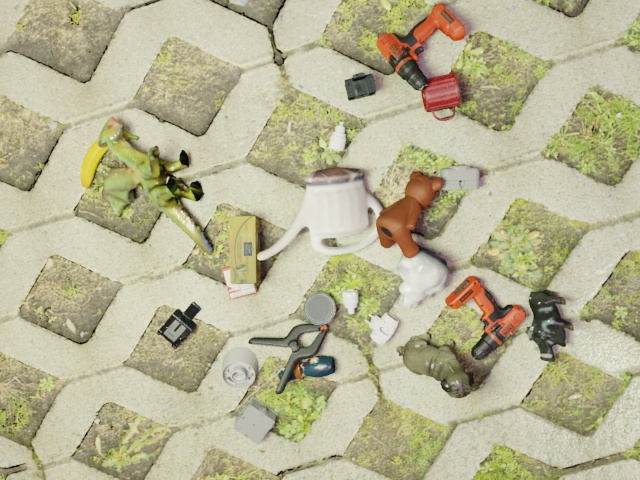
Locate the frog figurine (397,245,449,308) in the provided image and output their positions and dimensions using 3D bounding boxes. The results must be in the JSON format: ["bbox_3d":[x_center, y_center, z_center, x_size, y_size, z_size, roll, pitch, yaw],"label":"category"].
[{"bbox_3d":[0.253,0.101,1.323,0.136,0.123,0.160,28,86,-22],"label":"frog figurine"}]

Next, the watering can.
[{"bbox_3d":[0.004,-0.065,1.296,0.349,0.104,0.223,-9,99,-16],"label":"watering can"}]

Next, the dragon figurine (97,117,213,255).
[{"bbox_3d":[-0.446,-0.123,1.332,0.242,0.124,0.404,-9,110,21],"label":"dragon figurine"}]
